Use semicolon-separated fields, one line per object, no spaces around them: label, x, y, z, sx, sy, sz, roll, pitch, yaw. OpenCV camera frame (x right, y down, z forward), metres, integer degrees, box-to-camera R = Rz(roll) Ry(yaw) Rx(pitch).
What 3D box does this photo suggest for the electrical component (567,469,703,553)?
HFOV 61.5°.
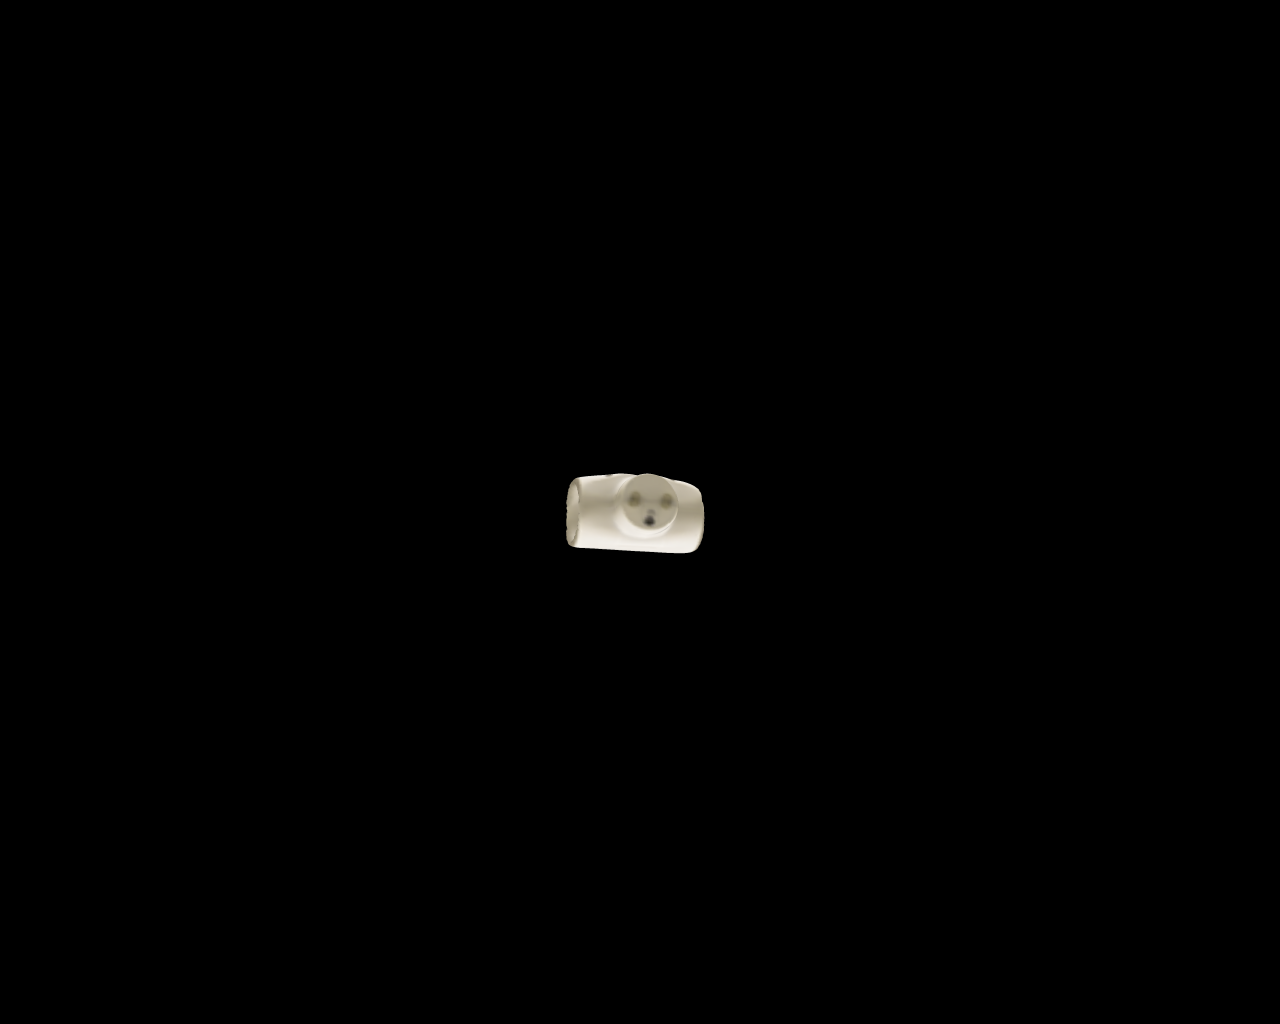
electrical component;0.001;-0.003;0.650;0.077;0.043;0.079;4;-15;-14
